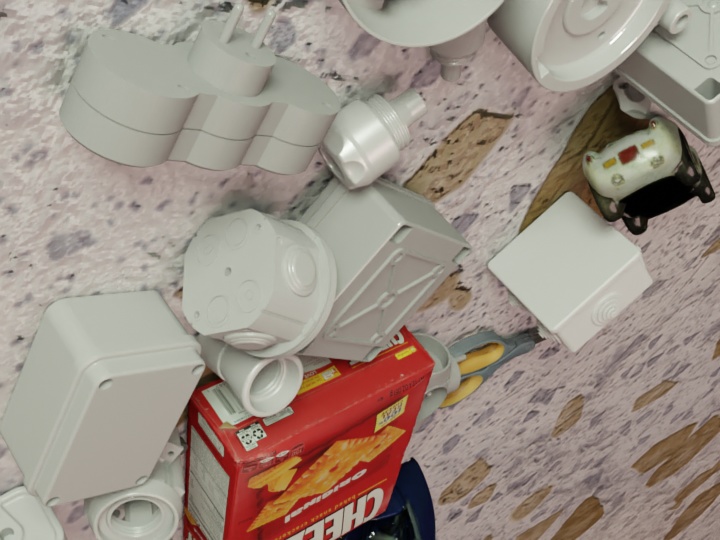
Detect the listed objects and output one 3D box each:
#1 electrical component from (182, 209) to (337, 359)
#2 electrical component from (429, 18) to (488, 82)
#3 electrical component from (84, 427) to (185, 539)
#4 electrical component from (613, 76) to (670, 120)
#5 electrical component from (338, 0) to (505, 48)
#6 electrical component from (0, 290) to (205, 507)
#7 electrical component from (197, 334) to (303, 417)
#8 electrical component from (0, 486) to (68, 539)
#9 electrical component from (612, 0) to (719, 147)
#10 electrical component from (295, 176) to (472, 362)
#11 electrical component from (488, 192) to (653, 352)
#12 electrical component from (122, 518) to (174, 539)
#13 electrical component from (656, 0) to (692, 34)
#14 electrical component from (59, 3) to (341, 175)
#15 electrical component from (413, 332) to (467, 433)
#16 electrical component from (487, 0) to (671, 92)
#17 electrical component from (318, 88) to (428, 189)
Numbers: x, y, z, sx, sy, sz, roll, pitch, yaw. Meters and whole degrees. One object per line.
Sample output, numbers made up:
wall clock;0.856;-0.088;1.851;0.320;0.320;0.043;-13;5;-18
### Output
electrical component;-0.057;0.007;0.601;0.080;0.080;0.051;-49;144;14
electrical component;0.052;-0.128;0.589;0.035;0.035;0.061;-30;150;-19
electrical component;-0.143;0.141;0.682;0.058;0.057;0.078;32;109;-30
electrical component;0.212;-0.127;0.763;0.062;0.043;0.043;-4;134;-47
electrical component;0.024;-0.157;0.490;0.099;0.064;0.099;-29;149;-20
electrical component;-0.146;0.073;0.608;0.078;0.057;0.113;-5;135;-45
electrical component;-0.071;0.056;0.661;0.044;0.065;0.044;-22;127;-33
electrical component;-0.229;0.185;0.665;0.095;0.053;0.059;-27;147;-22
electrical component;0.225;-0.152;0.681;0.109;0.108;0.056;-40;147;-2
electrical component;0.000;0.000;0.669;0.108;0.056;0.109;-49;154;14
electrical component;0.162;0.003;0.825;0.100;0.099;0.048;-42;137;3
electrical component;-0.150;0.194;0.758;0.048;0.062;0.048;-28;148;-20
electrical component;0.172;-0.166;0.647;0.043;0.062;0.043;-28;148;-20
electrical component;-0.063;-0.089;0.494;0.138;0.052;0.073;-2;133;-47
electrical component;0.054;0.087;0.866;0.079;0.044;0.077;-17;142;-36
electrical component;0.118;-0.160;0.596;0.108;0.060;0.108;-29;148;-20
electrical component;0.009;-0.077;0.600;0.062;0.043;0.043;-37;150;-9
